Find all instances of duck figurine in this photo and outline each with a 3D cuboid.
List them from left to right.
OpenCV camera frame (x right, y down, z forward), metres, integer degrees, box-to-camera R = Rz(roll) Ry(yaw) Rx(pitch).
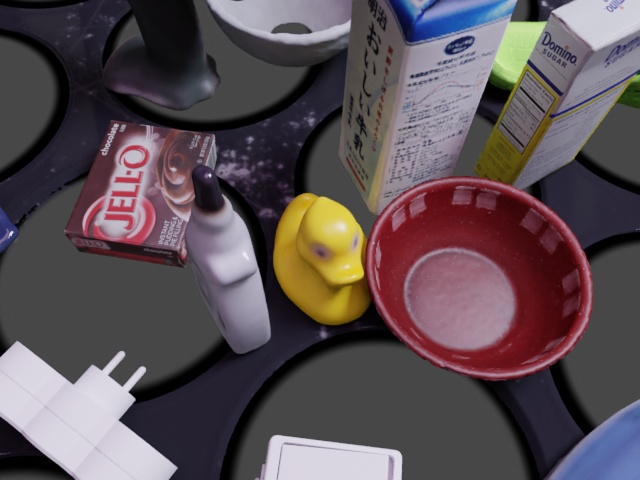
[{"bbox_3d":[0.004,0.002,0.420,0.077,0.086,0.104,-17,62,-12],"label":"duck figurine"}]

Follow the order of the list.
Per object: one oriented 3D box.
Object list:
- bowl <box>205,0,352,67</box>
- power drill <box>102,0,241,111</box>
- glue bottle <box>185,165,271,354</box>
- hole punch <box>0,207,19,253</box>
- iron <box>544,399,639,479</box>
[{"bbox_3d":[-0.027,-0.223,0.554,0.167,0.075,0.167,1,60,-2],"label":"bowl"},{"bbox_3d":[-0.154,-0.212,0.464,0.229,0.208,0.076,17,61,7],"label":"power drill"},{"bbox_3d":[-0.061,0.010,0.361,0.037,0.173,0.078,-26,64,-16],"label":"glue bottle"},{"bbox_3d":[-0.302,-0.020,0.414,0.101,0.091,0.109,38,65,18],"label":"hole punch"},{"bbox_3d":[0.210,0.145,0.315,0.118,0.141,0.259,41,66,19],"label":"iron"}]
